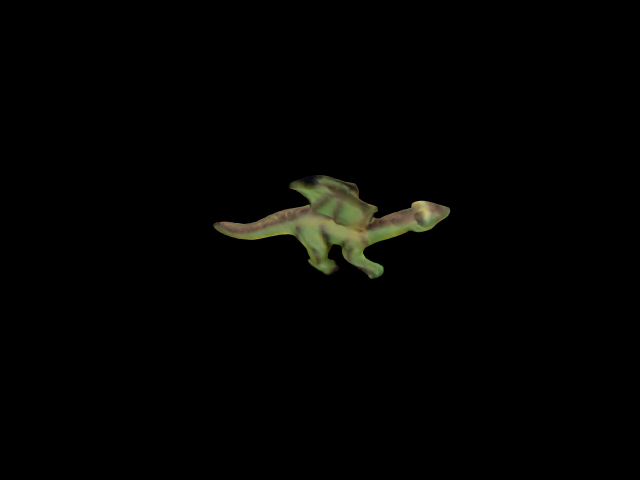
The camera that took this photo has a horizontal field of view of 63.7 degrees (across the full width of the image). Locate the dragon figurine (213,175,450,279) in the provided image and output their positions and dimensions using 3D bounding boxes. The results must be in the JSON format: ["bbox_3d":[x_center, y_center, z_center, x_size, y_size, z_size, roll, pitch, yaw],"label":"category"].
[{"bbox_3d":[0.003,-0.043,0.850,0.410,0.125,0.237,5,-29,3],"label":"dragon figurine"}]
